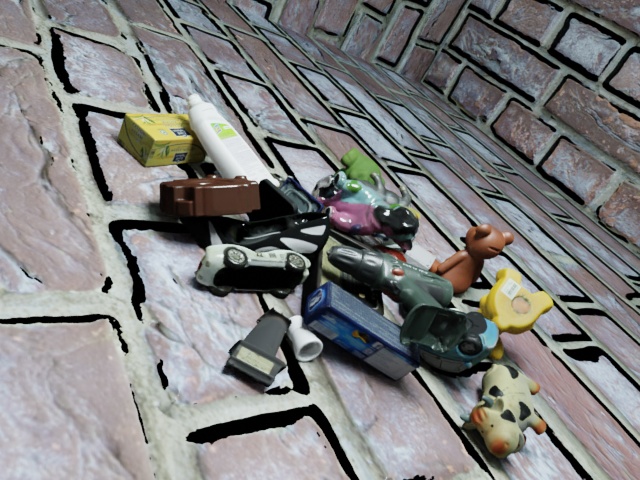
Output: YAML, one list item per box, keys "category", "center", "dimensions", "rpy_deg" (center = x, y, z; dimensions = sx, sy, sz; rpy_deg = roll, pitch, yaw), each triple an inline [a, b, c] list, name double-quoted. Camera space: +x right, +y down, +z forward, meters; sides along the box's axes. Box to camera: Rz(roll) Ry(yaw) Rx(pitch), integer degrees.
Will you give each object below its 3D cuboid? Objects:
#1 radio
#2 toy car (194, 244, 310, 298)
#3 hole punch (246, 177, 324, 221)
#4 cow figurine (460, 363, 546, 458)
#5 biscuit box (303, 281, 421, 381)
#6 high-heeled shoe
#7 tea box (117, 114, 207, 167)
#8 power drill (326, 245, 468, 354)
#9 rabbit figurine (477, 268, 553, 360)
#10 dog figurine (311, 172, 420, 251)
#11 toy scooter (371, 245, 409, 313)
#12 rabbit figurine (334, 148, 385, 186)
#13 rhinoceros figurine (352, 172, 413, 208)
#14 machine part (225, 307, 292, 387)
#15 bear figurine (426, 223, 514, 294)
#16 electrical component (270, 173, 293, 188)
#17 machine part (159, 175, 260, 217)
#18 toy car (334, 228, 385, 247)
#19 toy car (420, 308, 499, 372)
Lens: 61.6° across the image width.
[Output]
- category: "radio"
  center: [0.041, 0.075, 0.982]
  dimensions: [0.131, 0.073, 0.230]
  rpy_deg: [24, 29, -11]
- category: "toy car"
  center: [-0.104, 0.050, 0.879]
  dimensions: [0.201, 0.073, 0.056]
  rpy_deg: [6, 36, -39]
- category: "hole punch"
  center: [-0.068, -0.052, 1.041]
  dimensions: [0.142, 0.115, 0.092]
  rpy_deg: [41, 35, 24]
- category: "cow figurine"
  center: [0.303, 0.278, 0.892]
  dimensions: [0.127, 0.085, 0.195]
  rpy_deg: [37, 29, 0]
- category: "biscuit box"
  center: [0.069, 0.145, 0.855]
  dimensions: [0.202, 0.059, 0.063]
  rpy_deg: [36, 33, -21]
- category: "high-heeled shoe"
  center: [-0.109, -0.029, 0.931]
  dimensions: [0.249, 0.145, 0.086]
  rpy_deg: [25, 27, -14]
- category: "tea box"
  center: [-0.317, -0.209, 1.114]
  dimensions: [0.098, 0.068, 0.169]
  rpy_deg: [39, 27, 17]
- category: "power drill"
  center: [0.131, 0.090, 0.872]
  dimensions: [0.232, 0.086, 0.207]
  rpy_deg: [18, 13, -20]
- category: "rabbit figurine"
  center: [0.372, 0.163, 1.102]
  dimensions: [0.122, 0.173, 0.162]
  rpy_deg: [32, 71, 4]
- category: "dog figurine"
  center: [0.099, -0.049, 1.112]
  dimensions: [0.219, 0.108, 0.192]
  rpy_deg: [21, -10, -21]
- category: "toy scooter"
  center: [0.178, 0.080, 1.113]
  dimensions: [0.135, 0.075, 0.184]
  rpy_deg: [-7, 48, -50]
- category: "rabbit figurine"
  center: [0.088, -0.120, 1.356]
  dimensions: [0.159, 0.121, 0.170]
  rpy_deg: [37, 45, -3]
- category: "rhinoceros figurine"
  center: [0.125, -0.091, 1.244]
  dimensions: [0.190, 0.073, 0.112]
  rpy_deg: [17, 51, -21]
- category: "machine part"
  center: [-0.082, 0.151, 0.774]
  dimensions: [0.084, 0.039, 0.139]
  rpy_deg: [21, 29, 0]
- category: "bear figurine"
  center: [0.332, 0.025, 1.225]
  dimensions: [0.120, 0.195, 0.132]
  rpy_deg: [12, 31, -27]
- category: "electrical component"
  center: [-0.102, -0.128, 1.216]
  dimensions: [0.102, 0.045, 0.078]
  rpy_deg: [2, 40, -44]
- category: "machine part"
  center: [-0.193, -0.078, 0.938]
  dimensions: [0.179, 0.056, 0.179]
  rpy_deg: [0, 12, 0]
- category: "toy car"
  center: [0.061, -0.026, 1.201]
  dimensions: [0.202, 0.053, 0.089]
  rpy_deg: [41, 32, 17]
- category: "toy car"
  center: [0.228, 0.182, 0.955]
  dimensions: [0.162, 0.102, 0.109]
  rpy_deg: [10, 22, 16]
